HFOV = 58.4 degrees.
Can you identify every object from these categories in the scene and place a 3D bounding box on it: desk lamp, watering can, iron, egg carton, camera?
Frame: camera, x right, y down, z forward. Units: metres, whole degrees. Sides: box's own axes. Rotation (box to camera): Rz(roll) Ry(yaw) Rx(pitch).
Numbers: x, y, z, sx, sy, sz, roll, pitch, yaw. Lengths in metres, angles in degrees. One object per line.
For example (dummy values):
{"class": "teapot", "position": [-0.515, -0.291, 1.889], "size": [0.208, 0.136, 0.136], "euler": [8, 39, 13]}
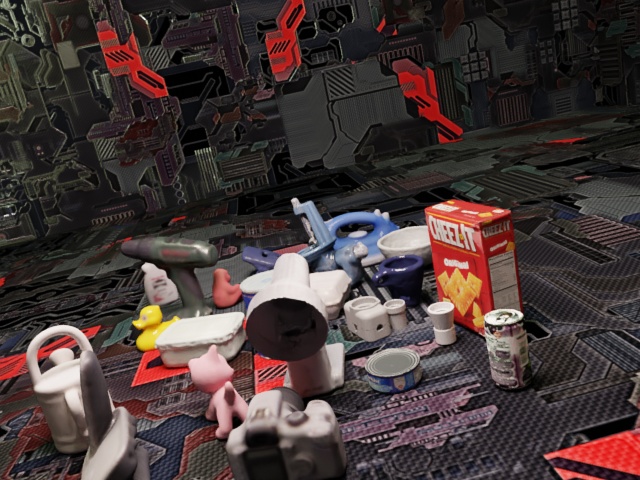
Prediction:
{"class": "desk lamp", "position": [-0.034, 0.139, 0.900], "size": [0.118, 0.214, 0.203], "euler": [-11, 16, 6]}
{"class": "watering can", "position": [-0.402, 0.227, 0.913], "size": [0.172, 0.194, 0.101], "euler": [1, 21, 40]}
{"class": "iron", "position": [0.104, -0.012, 1.464], "size": [0.258, 0.141, 0.118], "euler": [-14, 16, -5]}
{"class": "egg carton", "position": [0.007, 0.116, 1.220], "size": [0.107, 0.069, 0.150], "euler": [-8, 16, 17]}
{"class": "camera", "position": [-0.043, 0.241, 0.754], "size": [0.143, 0.101, 0.137], "euler": [-11, 15, 6]}

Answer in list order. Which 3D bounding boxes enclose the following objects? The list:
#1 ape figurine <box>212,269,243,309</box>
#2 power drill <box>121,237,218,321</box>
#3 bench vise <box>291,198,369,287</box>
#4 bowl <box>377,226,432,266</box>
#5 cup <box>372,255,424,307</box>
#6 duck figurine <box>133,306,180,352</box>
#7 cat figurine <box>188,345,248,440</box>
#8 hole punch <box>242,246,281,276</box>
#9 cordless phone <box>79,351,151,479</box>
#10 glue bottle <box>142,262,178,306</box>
{"class": "ape figurine", "position": [-0.230, 0.113, 1.379], "size": [0.077, 0.092, 0.076], "euler": [2, 21, 42]}
{"class": "power drill", "position": [-0.336, 0.088, 1.330], "size": [0.229, 0.208, 0.076], "euler": [-9, 16, 14]}
{"class": "bench vise", "position": [0.016, 0.001, 1.339], "size": [0.207, 0.220, 0.122], "euler": [-7, 16, 18]}
{"class": "bowl", "position": [0.223, 0.025, 1.364], "size": [0.167, 0.075, 0.167], "euler": [-12, 15, 4]}
{"class": "cup", "position": [0.159, 0.091, 1.142], "size": [0.118, 0.095, 0.091], "euler": [-21, 18, -28]}
{"class": "duck figurine", "position": [-0.353, 0.182, 1.238], "size": [0.105, 0.086, 0.077], "euler": [-20, 17, -24]}
{"class": "cat figurine", "position": [-0.155, 0.222, 0.879], "size": [0.067, 0.118, 0.127], "euler": [-20, 17, -25]}
{"class": "hole punch", "position": [-0.150, 0.058, 1.512], "size": [0.101, 0.091, 0.108], "euler": [-12, 15, 2]}
{"class": "cordless phone", "position": [-0.295, 0.250, 0.762], "size": [0.094, 0.185, 0.147], "euler": [-18, 16, -20]}
{"class": "glue bottle", "position": [-0.424, 0.085, 1.478], "size": [0.078, 0.173, 0.037], "euler": [-20, 17, -26]}
